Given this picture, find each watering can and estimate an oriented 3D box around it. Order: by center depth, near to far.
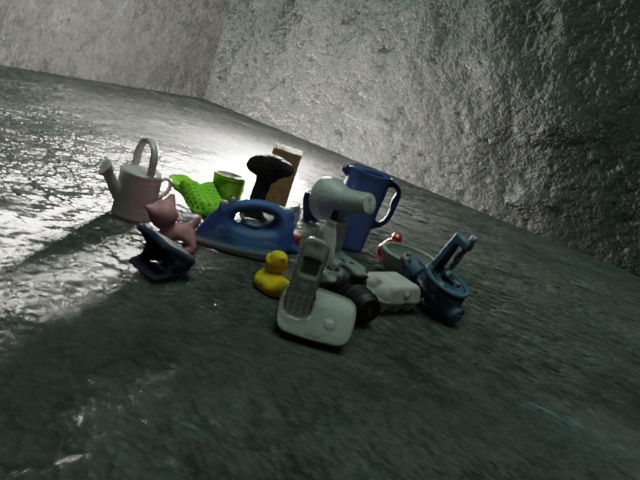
[{"bbox_3d":[-0.427,-0.146,1.344,0.100,0.194,0.173,25,18,22],"label":"watering can"}]

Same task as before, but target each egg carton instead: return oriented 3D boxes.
[{"bbox_3d":[0.163,0.122,1.344,0.151,0.069,0.107,2,23,-44],"label":"egg carton"}]

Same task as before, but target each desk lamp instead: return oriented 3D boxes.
[{"bbox_3d":[0.056,-0.045,1.513,0.118,0.213,0.202,0,24,-47],"label":"desk lamp"}]

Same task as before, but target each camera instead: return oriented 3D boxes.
[{"bbox_3d":[0.059,0.110,1.214,0.144,0.101,0.136,7,20,-34],"label":"camera"}]

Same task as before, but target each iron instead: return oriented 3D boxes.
[{"bbox_3d":[-0.170,-0.040,1.376,0.259,0.141,0.118,11,18,-25],"label":"iron"}]

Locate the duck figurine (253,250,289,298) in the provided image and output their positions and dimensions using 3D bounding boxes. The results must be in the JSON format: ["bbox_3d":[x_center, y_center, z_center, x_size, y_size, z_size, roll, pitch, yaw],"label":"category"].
[{"bbox_3d":[-0.093,0.066,1.216,0.078,0.086,0.104,9,19,-31],"label":"duck figurine"}]

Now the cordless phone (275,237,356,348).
[{"bbox_3d":[0.006,0.096,1.052,0.147,0.185,0.094,17,16,-7],"label":"cordless phone"}]

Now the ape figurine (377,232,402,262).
[{"bbox_3d":[0.214,0.020,1.693,0.077,0.092,0.076,22,17,11],"label":"ape figurine"}]

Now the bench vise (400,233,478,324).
[{"bbox_3d":[0.281,0.067,1.384,0.206,0.220,0.122,26,18,23],"label":"bench vise"}]

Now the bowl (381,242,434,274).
[{"bbox_3d":[0.239,0.070,1.588,0.167,0.075,0.167,17,16,-5],"label":"bowl"}]

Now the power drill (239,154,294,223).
[{"bbox_3d":[-0.155,-0.145,1.613,0.076,0.208,0.228,7,20,-34],"label":"power drill"}]

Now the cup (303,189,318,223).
[{"bbox_3d":[-0.022,-0.102,1.821,0.091,0.095,0.118,21,16,8],"label":"cup"}]

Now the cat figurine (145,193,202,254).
[{"bbox_3d":[-0.323,-0.042,1.257,0.128,0.118,0.067,13,17,-19],"label":"cat figurine"}]

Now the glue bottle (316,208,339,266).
[{"bbox_3d":[0.013,0.005,1.375,0.037,0.173,0.077,7,20,-35],"label":"glue bottle"}]

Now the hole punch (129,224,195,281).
[{"bbox_3d":[-0.304,0.021,1.121,0.108,0.091,0.101,30,20,35],"label":"hole punch"}]
